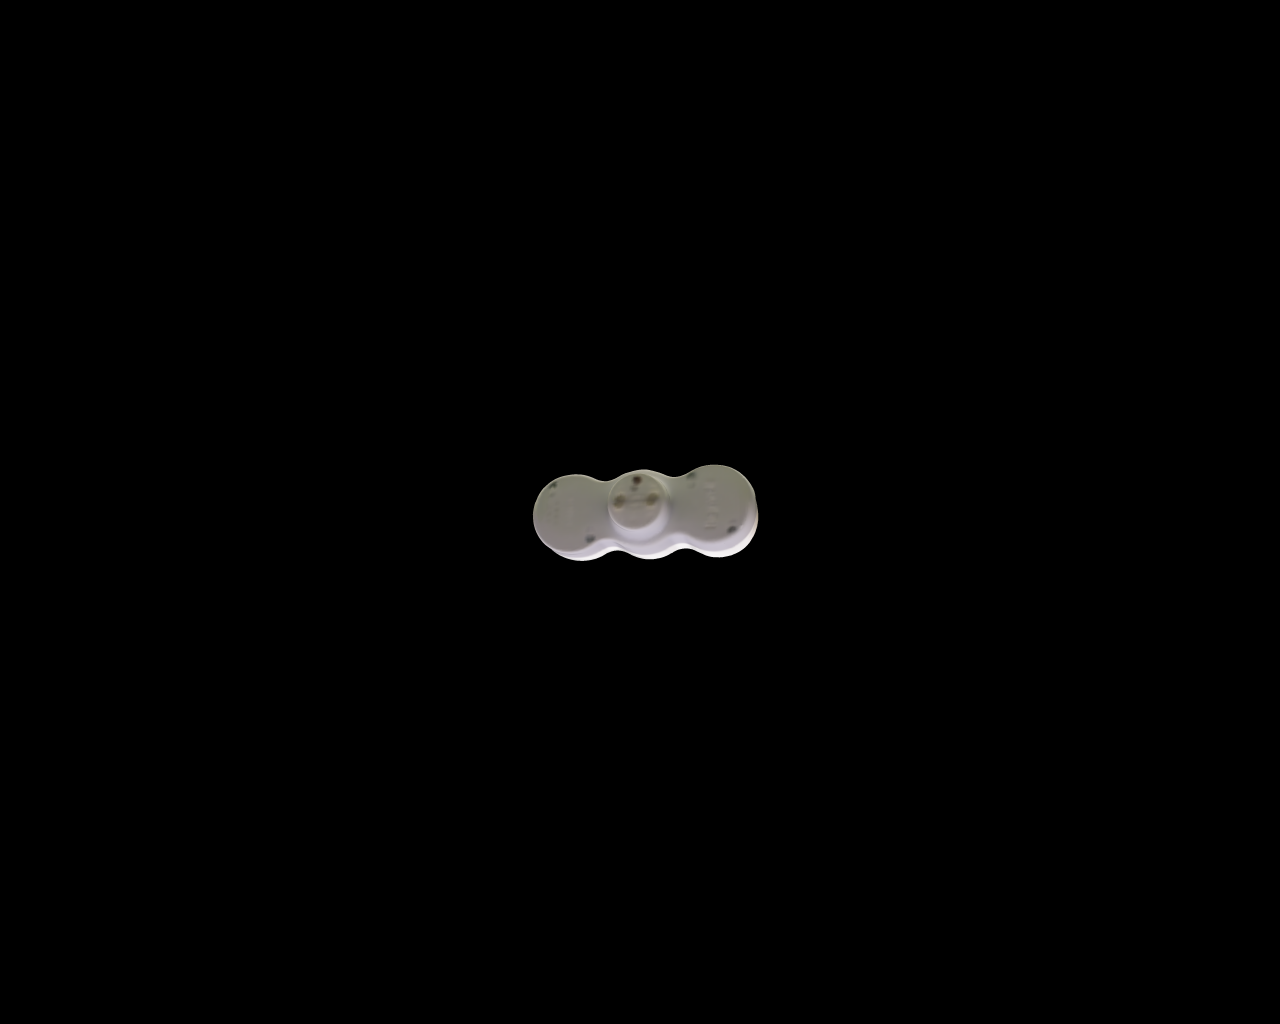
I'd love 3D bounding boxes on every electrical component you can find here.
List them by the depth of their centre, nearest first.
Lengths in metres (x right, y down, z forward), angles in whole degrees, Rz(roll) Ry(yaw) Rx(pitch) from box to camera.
[{"bbox_3d":[0.001,-0.003,0.650,0.138,0.052,0.073,-3,-15,9],"label":"electrical component"}]
